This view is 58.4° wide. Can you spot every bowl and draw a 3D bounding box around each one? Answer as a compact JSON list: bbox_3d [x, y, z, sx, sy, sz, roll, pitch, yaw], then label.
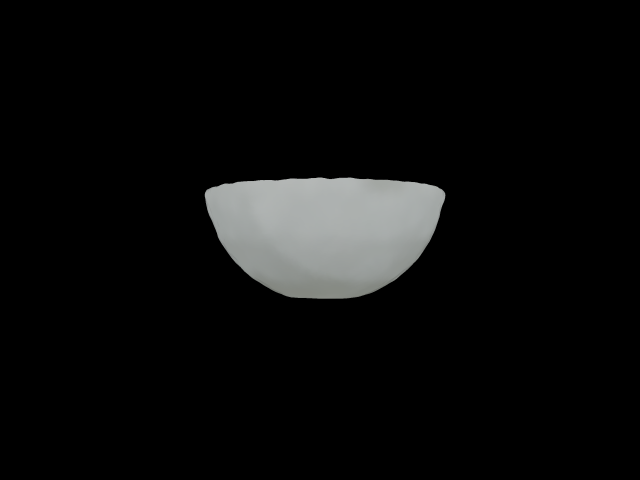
[{"bbox_3d":[0.004,0.001,0.400,0.167,0.075,0.167,0,0,0],"label":"bowl"}]
